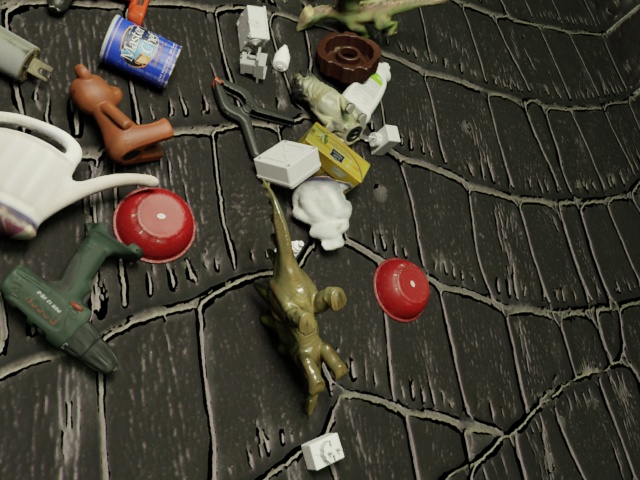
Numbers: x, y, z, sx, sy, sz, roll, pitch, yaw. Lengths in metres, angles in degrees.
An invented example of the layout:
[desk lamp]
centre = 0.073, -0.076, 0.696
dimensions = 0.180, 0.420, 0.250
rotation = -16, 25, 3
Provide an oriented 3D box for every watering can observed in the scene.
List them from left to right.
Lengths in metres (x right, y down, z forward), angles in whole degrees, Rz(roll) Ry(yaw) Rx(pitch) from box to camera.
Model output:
[watering can]
centre = -0.478, -0.098, 0.886
dimensions = 0.346, 0.102, 0.229
rotation = 22, 60, -12

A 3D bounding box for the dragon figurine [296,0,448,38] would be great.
[dragon figurine]
centre = 0.133, -0.632, 1.385
dimensions = 0.244, 0.409, 0.122
rotation = -20, 98, -74

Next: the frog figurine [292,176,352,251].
[frog figurine]
centre = 0.004, -0.058, 1.161
dimensions = 0.137, 0.121, 0.161
rotation = 0, 76, 4
